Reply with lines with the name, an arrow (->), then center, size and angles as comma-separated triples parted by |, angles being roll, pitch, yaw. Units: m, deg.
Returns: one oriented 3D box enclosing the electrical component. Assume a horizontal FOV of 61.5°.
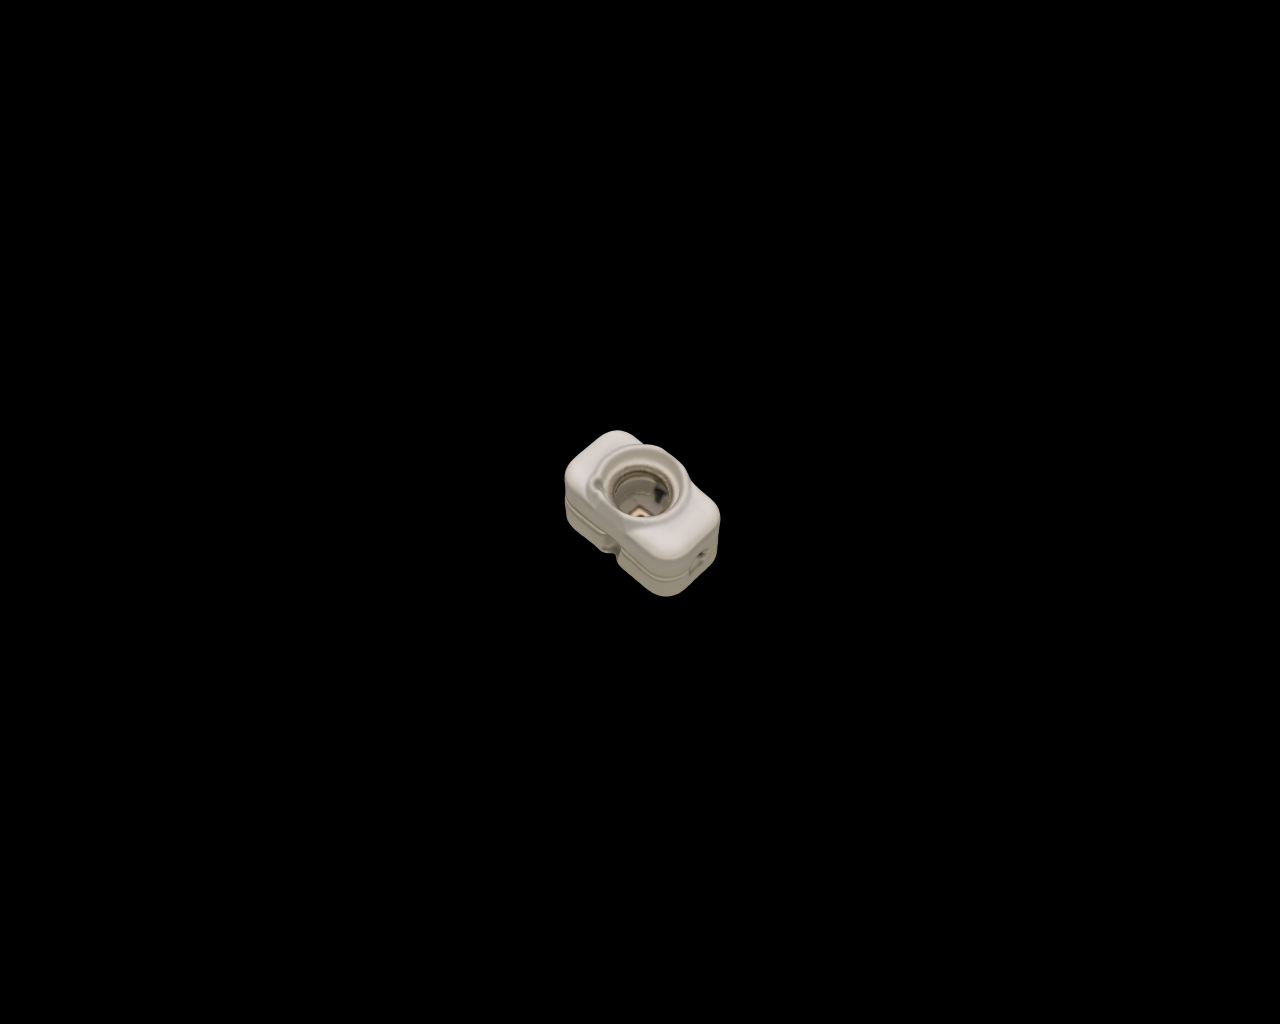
electrical component -> 0.001, -0.003, 0.650 | 0.095, 0.054, 0.059 | 39, -24, 22
